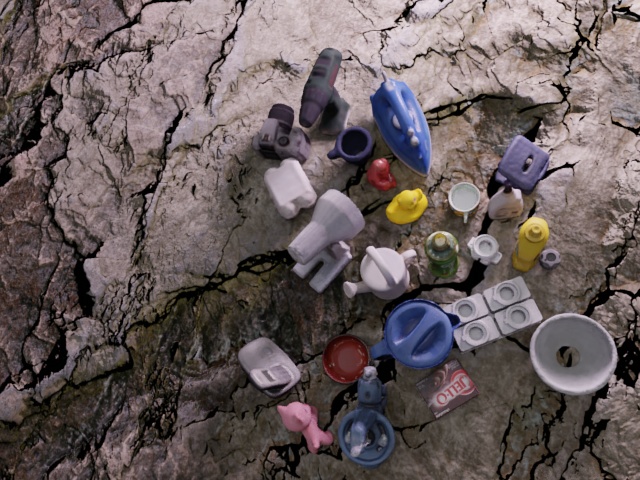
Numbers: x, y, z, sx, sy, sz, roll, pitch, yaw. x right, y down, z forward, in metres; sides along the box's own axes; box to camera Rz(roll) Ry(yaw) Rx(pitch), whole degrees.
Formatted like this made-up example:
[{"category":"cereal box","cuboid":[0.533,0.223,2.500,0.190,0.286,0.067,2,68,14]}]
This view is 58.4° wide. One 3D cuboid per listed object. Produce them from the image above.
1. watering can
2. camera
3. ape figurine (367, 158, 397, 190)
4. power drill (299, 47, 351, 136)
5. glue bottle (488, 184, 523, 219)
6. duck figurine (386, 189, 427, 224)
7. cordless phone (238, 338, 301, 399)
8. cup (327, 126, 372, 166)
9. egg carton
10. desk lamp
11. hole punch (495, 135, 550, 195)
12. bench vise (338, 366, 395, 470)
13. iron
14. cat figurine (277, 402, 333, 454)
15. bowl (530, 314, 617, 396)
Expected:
[{"category":"watering can","cuboid":[0.136,0.075,1.281,0.100,0.194,0.173,36,86,20]},{"category":"camera","cuboid":[-0.098,-0.286,1.490,0.143,0.101,0.137,9,77,16]},{"category":"ape figurine","cuboid":[0.148,-0.167,1.400,0.076,0.092,0.078,10,77,17]},{"category":"power drill","cuboid":[0.014,-0.345,1.421,0.075,0.209,0.230,9,77,17]},{"category":"glue bottle","cuboid":[0.414,-0.090,1.270,0.078,0.173,0.037,-5,73,13]},{"category":"duck figurine","cuboid":[0.204,-0.087,1.367,0.104,0.086,0.077,-29,70,5]},{"category":"cordless phone","cuboid":[-0.132,0.286,1.292,0.147,0.185,0.094,41,87,21]},{"category":"cup","cuboid":[0.079,-0.218,1.430,0.117,0.095,0.091,-24,70,6]},{"category":"egg carton","cuboid":[-0.077,-0.132,1.458,0.107,0.069,0.150,-31,70,4]},{"category":"desk lamp","cuboid":[0.012,0.005,1.321,0.117,0.214,0.203,39,87,21]},{"category":"hole punch","cuboid":[0.471,-0.174,1.323,0.101,0.091,0.109,28,83,20]},{"category":"bench vise","cuboid":[0.084,0.375,1.196,0.121,0.220,0.207,-17,71,9]},{"category":"iron","cuboid":[0.205,-0.286,1.393,0.118,0.142,0.258,-24,70,6]},{"category":"cat figurine","cuboid":[-0.036,0.411,1.270,0.067,0.118,0.127,-37,69,2]},{"category":"bowl","cuboid":[0.524,0.241,1.202,0.167,0.075,0.167,-4,74,13]}]
